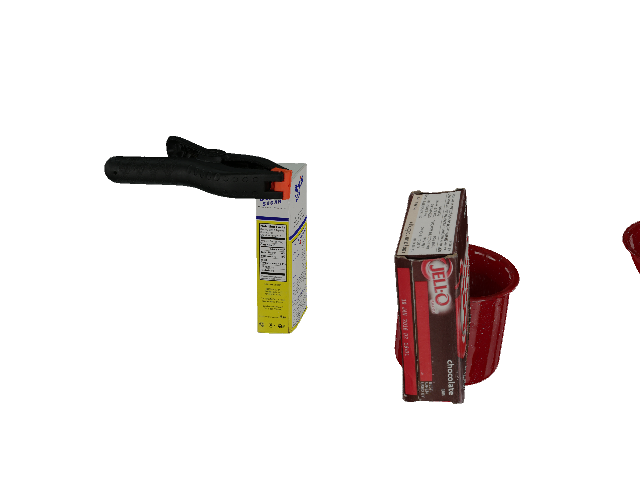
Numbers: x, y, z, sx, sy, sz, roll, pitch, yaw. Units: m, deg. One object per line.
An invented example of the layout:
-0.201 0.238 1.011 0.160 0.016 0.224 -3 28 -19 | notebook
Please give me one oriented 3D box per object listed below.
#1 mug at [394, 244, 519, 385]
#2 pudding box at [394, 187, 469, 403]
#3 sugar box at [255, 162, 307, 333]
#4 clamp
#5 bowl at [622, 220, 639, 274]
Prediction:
0.094 0.052 0.824 0.093 0.081 0.117 -11 30 -26 | mug
0.067 0.029 0.621 0.039 0.090 0.113 -1 21 8 | pudding box
-0.043 0.007 1.196 0.048 0.176 0.093 1 16 11 | sugar box
-0.112 -0.064 0.994 0.172 0.039 0.120 13 27 31 | clamp
0.406 0.026 1.150 0.162 0.055 0.162 -2 24 1 | bowl
